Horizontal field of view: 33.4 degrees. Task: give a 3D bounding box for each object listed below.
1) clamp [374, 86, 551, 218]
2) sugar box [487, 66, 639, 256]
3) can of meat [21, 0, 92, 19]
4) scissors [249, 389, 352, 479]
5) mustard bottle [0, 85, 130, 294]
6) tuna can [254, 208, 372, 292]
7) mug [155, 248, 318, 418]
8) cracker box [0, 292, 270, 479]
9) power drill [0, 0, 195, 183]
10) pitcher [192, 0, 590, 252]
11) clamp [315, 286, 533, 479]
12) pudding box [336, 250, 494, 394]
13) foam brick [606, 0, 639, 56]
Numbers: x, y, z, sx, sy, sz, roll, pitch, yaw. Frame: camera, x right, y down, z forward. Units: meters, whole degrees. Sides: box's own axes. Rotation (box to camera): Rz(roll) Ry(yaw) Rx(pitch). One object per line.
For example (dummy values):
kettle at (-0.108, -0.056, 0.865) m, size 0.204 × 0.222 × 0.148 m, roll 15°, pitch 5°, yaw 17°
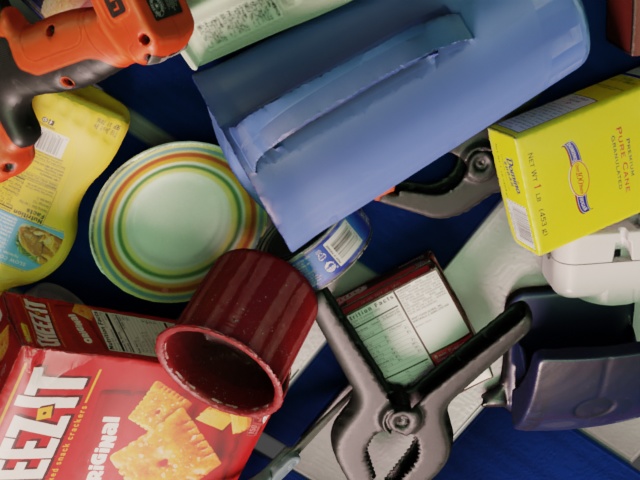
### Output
clamp at (0.116, -0.071, 0.774) m, size 0.171 × 0.039 × 0.120 m, roll -10°, pitch 107°, yaw -8°
sugar box at (0.212, -0.065, 0.757) m, size 0.176 × 0.048 × 0.093 m, roll -22°, pitch 114°, yaw -11°
can of meat at (-0.146, -0.175, 0.686) m, size 0.102 × 0.057 × 0.084 m, roll -32°, pitch 116°, yaw 29°
scissors at (-0.032, 0.190, 0.851) m, size 0.201 × 0.016 × 0.096 m, roll -37°, pitch 151°, yaw -27°
mustard bottle at (-0.213, -0.026, 0.750) m, size 0.096 × 0.058 × 0.192 m, roll 25°, pitch 108°, yaw -12°
tuna can at (-0.005, 0.001, 0.766) m, size 0.086 × 0.086 × 0.033 m, roll -36°, pitch 113°, yaw 10°
mug at (-0.048, 0.069, 0.730) m, size 0.093 × 0.081 × 0.117 m, roll 0°, pitch 134°, yaw 32°
cracker box at (-0.151, 0.138, 0.779) m, size 0.213 × 0.072 × 0.164 m, roll 13°, pitch 113°, yaw -36°
power drill at (-0.182, -0.142, 0.638) m, size 0.188 × 0.057 × 0.184 m, roll -20°, pitch 105°, yaw 28°
pitcher at (0.048, -0.105, 0.690) m, size 0.243 × 0.149 × 0.145 m, roll -30°, pitch 132°, yaw 0°
clamp at (0.070, 0.124, 0.807) m, size 0.164 × 0.036 × 0.210 m, roll 1°, pitch 117°, yaw -2°
pudding box at (0.072, 0.077, 0.831) m, size 0.090 × 0.039 × 0.113 m, roll -27°, pitch 111°, yaw 8°
foam brick at (0.245, -0.161, 0.740) m, size 0.078 × 0.053 × 0.051 m, roll -6°, pitch 113°, yaw -4°
